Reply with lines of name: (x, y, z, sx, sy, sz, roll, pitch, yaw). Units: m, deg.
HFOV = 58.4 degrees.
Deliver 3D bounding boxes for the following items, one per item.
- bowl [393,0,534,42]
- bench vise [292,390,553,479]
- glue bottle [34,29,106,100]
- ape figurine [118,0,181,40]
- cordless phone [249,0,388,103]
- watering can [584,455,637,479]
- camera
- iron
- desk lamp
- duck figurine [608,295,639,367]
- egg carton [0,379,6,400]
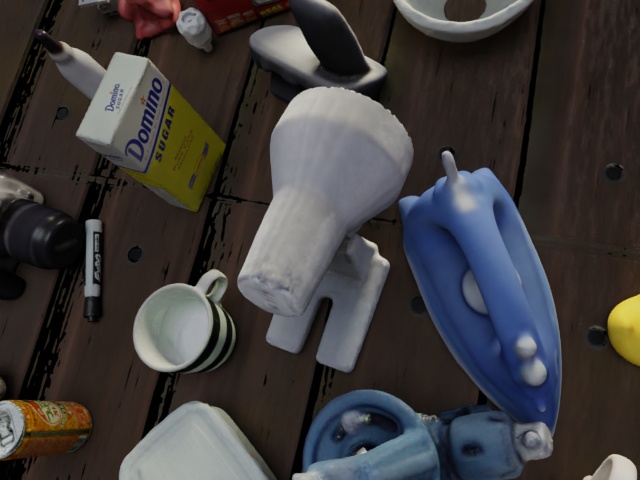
bowl: (0.158, -0.280, 0.629, 0.167, 0.075, 0.167, -4, 73, 12)
bench vise: (0.066, 0.160, 0.443, 0.207, 0.220, 0.121, -30, 69, 3)
glue bottle: (-0.260, -0.182, 0.645, 0.078, 0.173, 0.037, 37, 85, 20)
ape figurine: (-0.218, -0.301, 0.714, 0.077, 0.092, 0.076, 32, 83, 20)
cordless phone: (-0.014, -0.208, 0.589, 0.147, 0.185, 0.094, 29, 82, 19)
watering can: (0.192, 0.243, 0.404, 0.100, 0.194, 0.173, -2, 73, 13)
camera: (-0.354, 0.000, 0.652, 0.136, 0.101, 0.143, 17, 78, 17)
iron: (0.153, 0.048, 0.498, 0.118, 0.142, 0.258, -22, 70, 6)
desk lamp: (0.005, 0.002, 0.508, 0.117, 0.214, 0.203, 16, 78, 17)
duck figurine: (0.305, 0.074, 0.485, 0.104, 0.086, 0.077, -1, 74, 13)
egg carton: (-0.397, 0.213, 0.617, 0.107, 0.069, 0.150, -9, 72, 10)
